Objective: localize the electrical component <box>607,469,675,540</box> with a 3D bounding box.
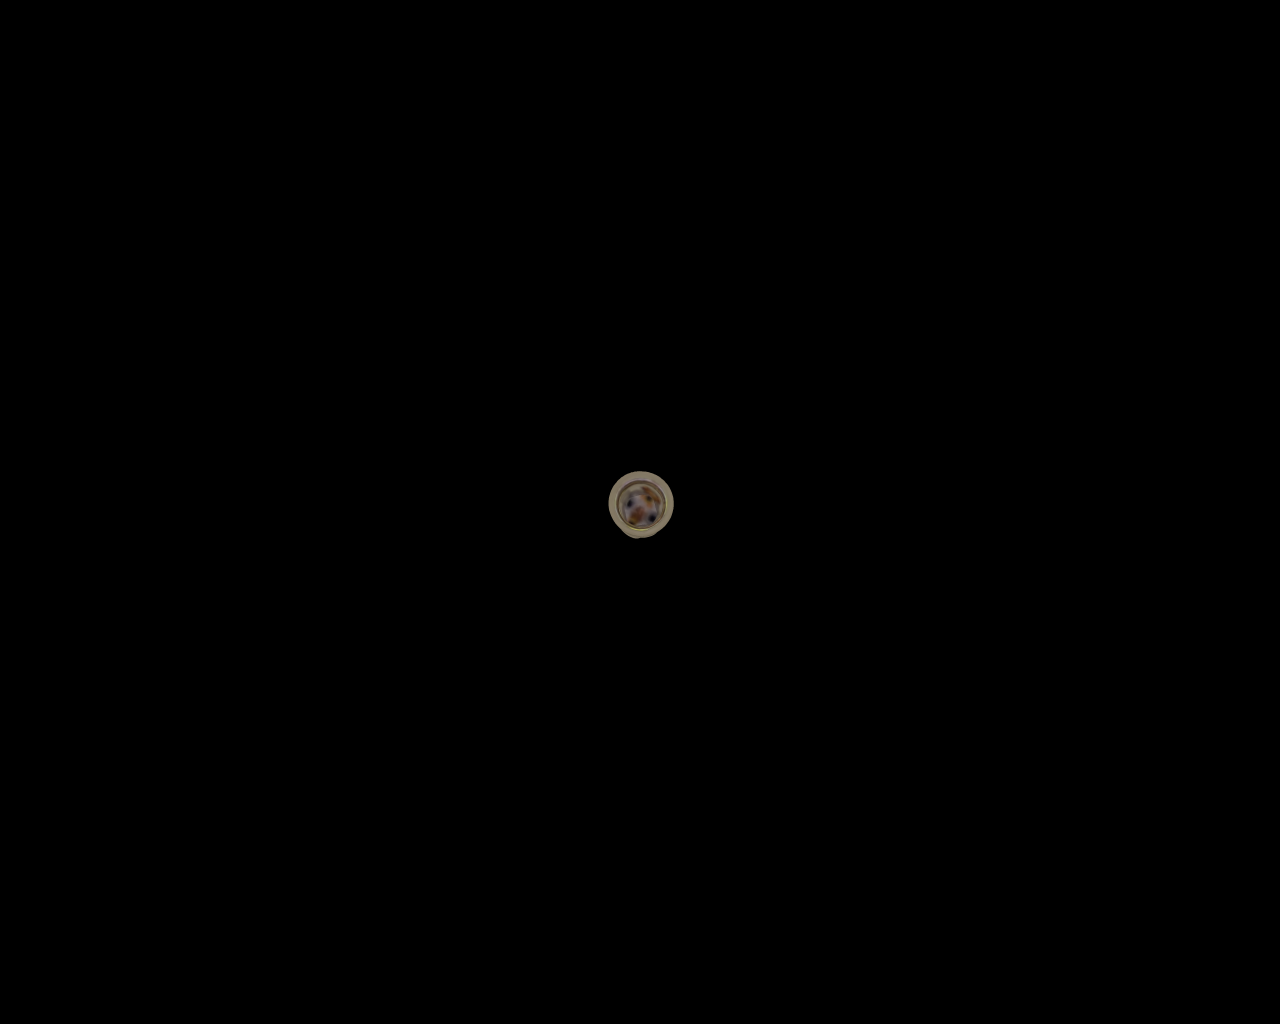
[{"bbox_3d":[0.001,-0.003,0.650,0.040,0.040,0.046,0,-9,0],"label":"electrical component"}]
